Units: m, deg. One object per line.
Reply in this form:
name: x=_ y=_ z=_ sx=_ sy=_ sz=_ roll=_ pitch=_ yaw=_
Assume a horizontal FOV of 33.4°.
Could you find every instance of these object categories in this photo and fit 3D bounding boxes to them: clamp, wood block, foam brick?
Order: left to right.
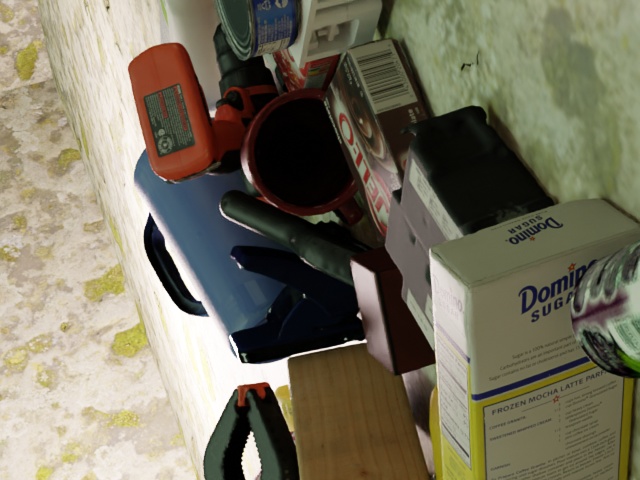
clamp: x=-0.048 y=0.220 z=0.842 sx=0.165 sy=0.036 sz=0.210 roll=10 pitch=96 yaw=38
clamp: x=-0.005 y=0.001 z=0.829 sx=0.172 sy=0.120 sz=0.039 roll=30 pitch=106 yaw=63
wood block: x=0.032 y=0.174 z=0.796 sx=0.206 sy=0.090 sz=0.091 roll=-101 pitch=1 yaw=-60
foam brick: x=0.059 y=0.045 z=0.741 sx=0.053 sy=0.051 sz=0.078 roll=-144 pitch=40 yaw=-67

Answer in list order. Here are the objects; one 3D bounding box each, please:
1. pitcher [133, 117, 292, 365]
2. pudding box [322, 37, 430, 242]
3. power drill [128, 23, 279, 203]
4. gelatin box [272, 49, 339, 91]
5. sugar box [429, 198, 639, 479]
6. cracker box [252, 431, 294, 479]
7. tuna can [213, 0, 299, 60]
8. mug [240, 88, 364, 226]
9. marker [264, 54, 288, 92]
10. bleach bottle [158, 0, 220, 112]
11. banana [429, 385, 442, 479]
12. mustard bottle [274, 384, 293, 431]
pitcher: x=-0.090 y=0.008 z=1.068 sx=0.149 sy=0.145 sz=0.243 roll=87 pitch=157 yaw=-54
pudding box: x=0.044 y=-0.063 z=0.699 sx=0.090 sy=0.039 sz=0.113 roll=129 pitch=123 yaw=-72
power drill: x=-0.085 y=-0.114 z=0.903 sx=0.187 sy=0.057 sz=0.184 roll=-1 pitch=-107 yaw=-66
gelatin box: x=-0.018 y=-0.161 z=0.828 sx=0.073 sy=0.030 sz=0.089 roll=117 pitch=134 yaw=-68
sugar box: x=0.106 y=0.071 z=0.526 sx=0.048 sy=0.093 sz=0.176 roll=-131 pitch=29 yaw=-55
cracker box: x=-0.004 y=0.285 z=0.992 sx=0.213 sy=0.072 sz=0.164 roll=-43 pitch=-66 yaw=-73
tuna can: x=-0.043 y=-0.160 z=0.676 sx=0.086 sy=0.033 sz=0.086 roll=163 pitch=90 yaw=-75
mug: x=-0.008 y=-0.058 z=0.816 sx=0.117 sy=0.093 sz=0.081 roll=48 pitch=174 yaw=-12
marker: x=-0.044 y=-0.170 z=0.930 sx=0.020 sy=0.020 sz=0.121 roll=93 pitch=155 yaw=-52
bleach bottle: x=-0.124 y=-0.221 z=1.018 sx=0.251 sy=0.068 sz=0.102 roll=99 pitch=154 yaw=-70
banana: x=0.093 y=0.165 z=0.740 sx=0.070 sy=0.037 sz=0.198 roll=57 pitch=167 yaw=28
mustard bottle: x=0.001 y=0.250 z=1.146 sx=0.096 sy=0.058 sz=0.191 roll=-169 pitch=63 yaw=-73
